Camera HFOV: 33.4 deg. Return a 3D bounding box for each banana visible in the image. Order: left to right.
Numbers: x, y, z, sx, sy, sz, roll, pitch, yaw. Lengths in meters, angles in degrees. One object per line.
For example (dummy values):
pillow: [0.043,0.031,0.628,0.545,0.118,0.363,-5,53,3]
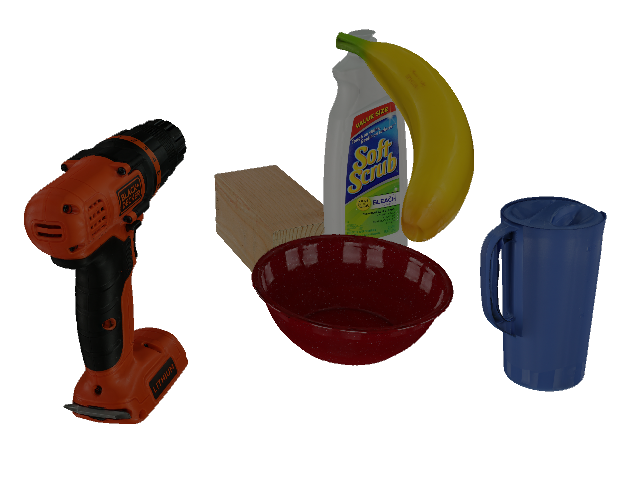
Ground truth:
banana: [0.062,-0.069,0.678,0.069,0.037,0.198,-8,44,-9]

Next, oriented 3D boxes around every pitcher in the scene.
pitcher: [0.290,0.073,1.402,0.149,0.243,0.144,5,21,15]

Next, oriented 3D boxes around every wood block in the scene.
wood block: [-0.056,-0.016,1.342,0.090,0.090,0.206,-10,26,-23]

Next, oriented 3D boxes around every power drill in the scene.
power drill: [-0.138,0.019,0.757,0.057,0.188,0.184,3,24,19]

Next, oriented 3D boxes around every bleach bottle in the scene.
bleach bottle: [0.044,-0.105,1.184,0.102,0.251,0.068,-10,24,-13]

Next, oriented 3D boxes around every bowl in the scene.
bowl: [0.024,0.054,0.863,0.162,0.055,0.162,3,27,-2]
